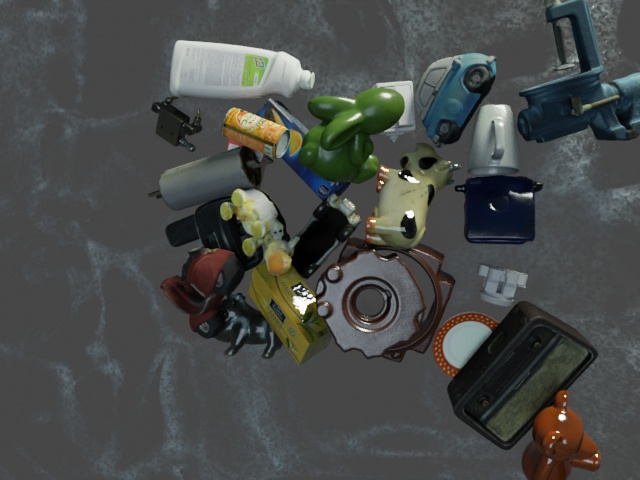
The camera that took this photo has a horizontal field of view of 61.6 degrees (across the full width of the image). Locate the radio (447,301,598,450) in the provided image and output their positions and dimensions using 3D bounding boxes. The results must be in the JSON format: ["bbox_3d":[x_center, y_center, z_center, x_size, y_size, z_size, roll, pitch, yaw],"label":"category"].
[{"bbox_3d":[0.327,0.223,0.897,0.131,0.073,0.229,34,103,-7],"label":"radio"}]

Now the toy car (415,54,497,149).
[{"bbox_3d":[0.207,-0.233,0.863,0.103,0.109,0.161,36,108,13],"label":"toy car"}]

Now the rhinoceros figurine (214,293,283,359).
[{"bbox_3d":[-0.151,0.157,1.013,0.190,0.073,0.112,10,101,12],"label":"rhinoceros figurine"}]

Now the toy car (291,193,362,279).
[{"bbox_3d":[-0.002,-0.003,0.937,0.073,0.056,0.201,45,129,3],"label":"toy car"}]

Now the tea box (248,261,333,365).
[{"bbox_3d":[-0.051,0.121,0.944,0.170,0.068,0.098,51,150,22],"label":"tea box"}]

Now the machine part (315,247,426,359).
[{"bbox_3d":[0.080,0.099,0.855,0.179,0.056,0.179,0,91,1],"label":"machine part"}]

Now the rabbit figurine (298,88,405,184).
[{"bbox_3d":[0.047,-0.179,0.835,0.170,0.159,0.121,-39,64,38],"label":"rabbit figurine"}]

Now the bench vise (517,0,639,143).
[{"bbox_3d":[0.397,-0.256,0.806,0.224,0.129,0.240,-15,100,15],"label":"bench vise"}]

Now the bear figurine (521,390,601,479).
[{"bbox_3d":[0.394,0.335,0.852,0.132,0.120,0.195,20,142,19],"label":"bear figurine"}]

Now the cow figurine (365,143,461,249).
[{"bbox_3d":[0.152,-0.075,0.877,0.127,0.085,0.195,15,67,6],"label":"cow figurine"}]

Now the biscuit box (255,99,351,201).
[{"bbox_3d":[-0.031,-0.156,0.948,0.203,0.063,0.059,46,106,4],"label":"biscuit box"}]

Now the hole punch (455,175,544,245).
[{"bbox_3d":[0.291,-0.048,0.876,0.142,0.092,0.115,0,94,17],"label":"hole punch"}]

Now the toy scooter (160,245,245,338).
[{"bbox_3d":[-0.216,0.078,0.948,0.135,0.075,0.183,31,117,12],"label":"toy scooter"}]

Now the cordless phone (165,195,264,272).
[{"bbox_3d":[-0.210,0.006,1.015,0.184,0.089,0.146,-18,94,26],"label":"cordless phone"}]

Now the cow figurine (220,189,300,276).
[{"bbox_3d":[-0.088,-0.014,0.921,0.068,0.098,0.167,-47,70,34],"label":"cow figurine"}]

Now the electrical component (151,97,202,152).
[{"bbox_3d":[-0.267,-0.221,1.007,0.102,0.045,0.078,29,131,11],"label":"electrical component"}]

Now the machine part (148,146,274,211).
[{"bbox_3d":[-0.195,-0.109,0.955,0.243,0.079,0.079,-15,94,17],"label":"machine part"}]

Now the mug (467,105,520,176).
[{"bbox_3d":[0.276,-0.163,0.857,0.081,0.109,0.107,-1,84,16],"label":"mug"}]

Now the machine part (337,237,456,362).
[{"bbox_3d":[0.117,0.094,0.935,0.202,0.087,0.200,23,102,11],"label":"machine part"}]
